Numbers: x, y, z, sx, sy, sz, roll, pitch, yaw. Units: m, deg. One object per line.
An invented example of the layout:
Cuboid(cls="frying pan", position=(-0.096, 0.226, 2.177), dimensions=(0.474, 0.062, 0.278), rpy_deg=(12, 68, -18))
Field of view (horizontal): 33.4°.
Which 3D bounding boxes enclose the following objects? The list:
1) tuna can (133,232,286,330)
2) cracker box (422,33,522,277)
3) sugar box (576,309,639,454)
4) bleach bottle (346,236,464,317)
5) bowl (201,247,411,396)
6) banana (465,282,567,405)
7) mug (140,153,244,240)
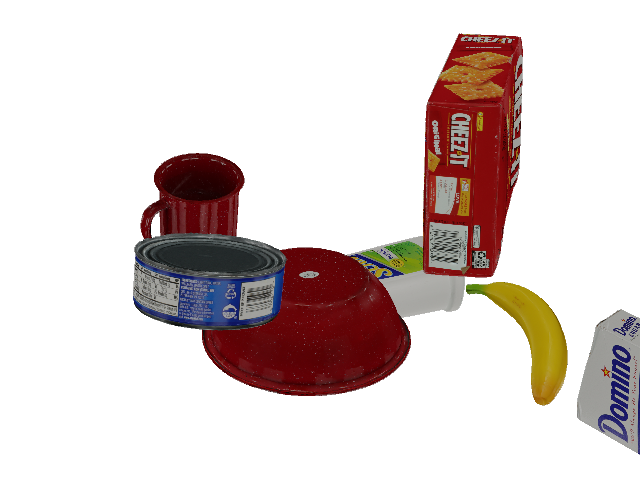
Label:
Cuboid(cls="tuna can", position=(-0.063, 0.022, 0.606), dimensions=(0.086, 0.034, 0.086), rpy_deg=(5, 14, -1))
Cuboid(cls="cracker box", position=(0.146, -0.085, 0.994), dimensions=(0.072, 0.164, 0.213), rpy_deg=(5, 27, 14))
Cuboid(cls="sugar box", position=(0.281, 0.132, 0.800), dimensions=(0.176, 0.093, 0.048), rpy_deg=(26, 35, 35))
Cuboid(cls="bleach bottle", position=(0.029, 0.059, 1.181), dimensions=(0.250, 0.068, 0.103), rpy_deg=(-12, 32, -25))
Cuboid(cls="bowl", position=(-0.010, 0.050, 0.812), dimensions=(0.162, 0.055, 0.162), rpy_deg=(2, 27, -1))
Cuboid(cls="banana", position=(0.222, 0.099, 1.134), dimensions=(0.069, 0.037, 0.198), rpy_deg=(-27, 36, 1))
Cuboid(cls="mug", position=(-0.137, -0.029, 1.116), dimensions=(0.117, 0.081, 0.093), rpy_deg=(-28, 48, -36))
